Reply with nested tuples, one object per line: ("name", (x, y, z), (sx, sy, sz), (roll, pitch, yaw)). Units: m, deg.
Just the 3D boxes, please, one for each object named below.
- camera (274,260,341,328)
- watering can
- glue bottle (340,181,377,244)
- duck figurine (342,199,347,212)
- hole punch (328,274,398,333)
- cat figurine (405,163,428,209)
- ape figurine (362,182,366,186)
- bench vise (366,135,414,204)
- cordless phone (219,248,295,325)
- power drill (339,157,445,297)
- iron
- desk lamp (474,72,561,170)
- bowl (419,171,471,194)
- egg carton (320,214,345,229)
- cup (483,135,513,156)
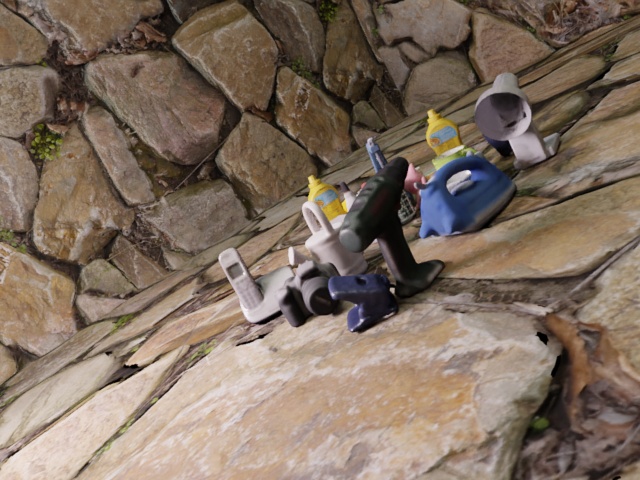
("camera", (-0.020, 0.105, 1.148), (0.143, 0.101, 0.136), (-30, 11, -1))
("watering can", (0.012, 0.005, 1.264), (0.173, 0.194, 0.100), (-39, 14, -37))
("glue bottle", (0.097, -0.069, 1.426), (0.078, 0.173, 0.037), (-19, 16, 44))
("duck figurine", (0.096, -0.084, 1.717), (0.105, 0.086, 0.077), (-33, 12, -15))
("hole punch", (0.074, 0.091, 0.995), (0.101, 0.091, 0.108), (-29, 11, 5))
("cat figurine", (0.256, -0.141, 1.476), (0.067, 0.118, 0.127), (-31, 11, -6))
("ape figurine", (0.161, -0.138, 1.771), (0.076, 0.092, 0.077), (-34, 12, -17))
("bench vise", (0.173, -0.185, 1.618), (0.122, 0.220, 0.207), (-34, 12, -16))
("cordless phone", (-0.138, 0.086, 1.313), (0.147, 0.185, 0.094), (-30, 12, 3))
("power drill", (0.133, -0.017, 1.015), (0.075, 0.208, 0.230), (-18, 16, 45))
("iron", (0.297, -0.108, 1.170), (0.259, 0.141, 0.118), (-37, 13, -29))
("desk lamp", (0.449, -0.273, 1.315), (0.117, 0.214, 0.204), (-22, 14, 35))
("bowl", (0.320, -0.119, 1.328), (0.167, 0.075, 0.167), (-29, 11, 7))
("egg carton", (0.062, -0.023, 1.580), (0.107, 0.069, 0.150), (-35, 12, -22))
("cup", (0.483, -0.268, 1.515), (0.091, 0.095, 0.118), (-21, 14, 38))
